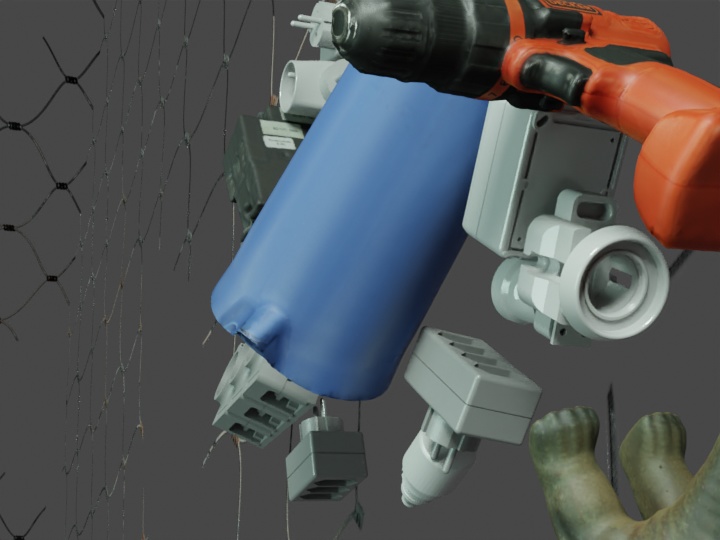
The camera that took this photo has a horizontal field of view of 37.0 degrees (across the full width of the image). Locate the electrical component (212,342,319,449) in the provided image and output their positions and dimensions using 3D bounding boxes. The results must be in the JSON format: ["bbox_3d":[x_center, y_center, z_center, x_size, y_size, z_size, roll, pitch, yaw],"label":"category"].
[{"bbox_3d":[-0.078,0.090,0.961,0.150,0.062,0.089,-46,19,58],"label":"electrical component"}]

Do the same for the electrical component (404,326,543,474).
[{"bbox_3d":[0.061,0.087,0.661,0.083,0.047,0.075,42,114,63],"label":"electrical component"}]

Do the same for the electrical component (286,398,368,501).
[{"bbox_3d":[-0.030,0.145,0.893,0.065,0.047,0.076,127,142,-53],"label":"electrical component"}]

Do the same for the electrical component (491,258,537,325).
[{"bbox_3d":[0.102,0.013,0.601,0.046,0.040,0.040,18,103,62],"label":"electrical component"}]

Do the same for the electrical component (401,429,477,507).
[{"bbox_3d":[0.047,0.132,0.712,0.078,0.040,0.040,116,150,-43],"label":"electrical component"}]

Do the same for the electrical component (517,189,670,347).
[{"bbox_3d":[0.118,0.003,0.540,0.057,0.058,0.078,-143,61,-68],"label":"electrical component"}]

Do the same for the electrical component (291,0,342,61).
[{"bbox_3d":[-0.019,-0.201,0.894,0.083,0.076,0.047,172,101,-68],"label":"electrical component"}]

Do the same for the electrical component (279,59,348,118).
[{"bbox_3d":[-0.017,-0.149,0.878,0.079,0.077,0.043,165,108,-67],"label":"electrical component"}]

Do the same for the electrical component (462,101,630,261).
[{"bbox_3d":[0.100,-0.057,0.587,0.061,0.062,0.096,-136,54,-63],"label":"electrical component"}]
